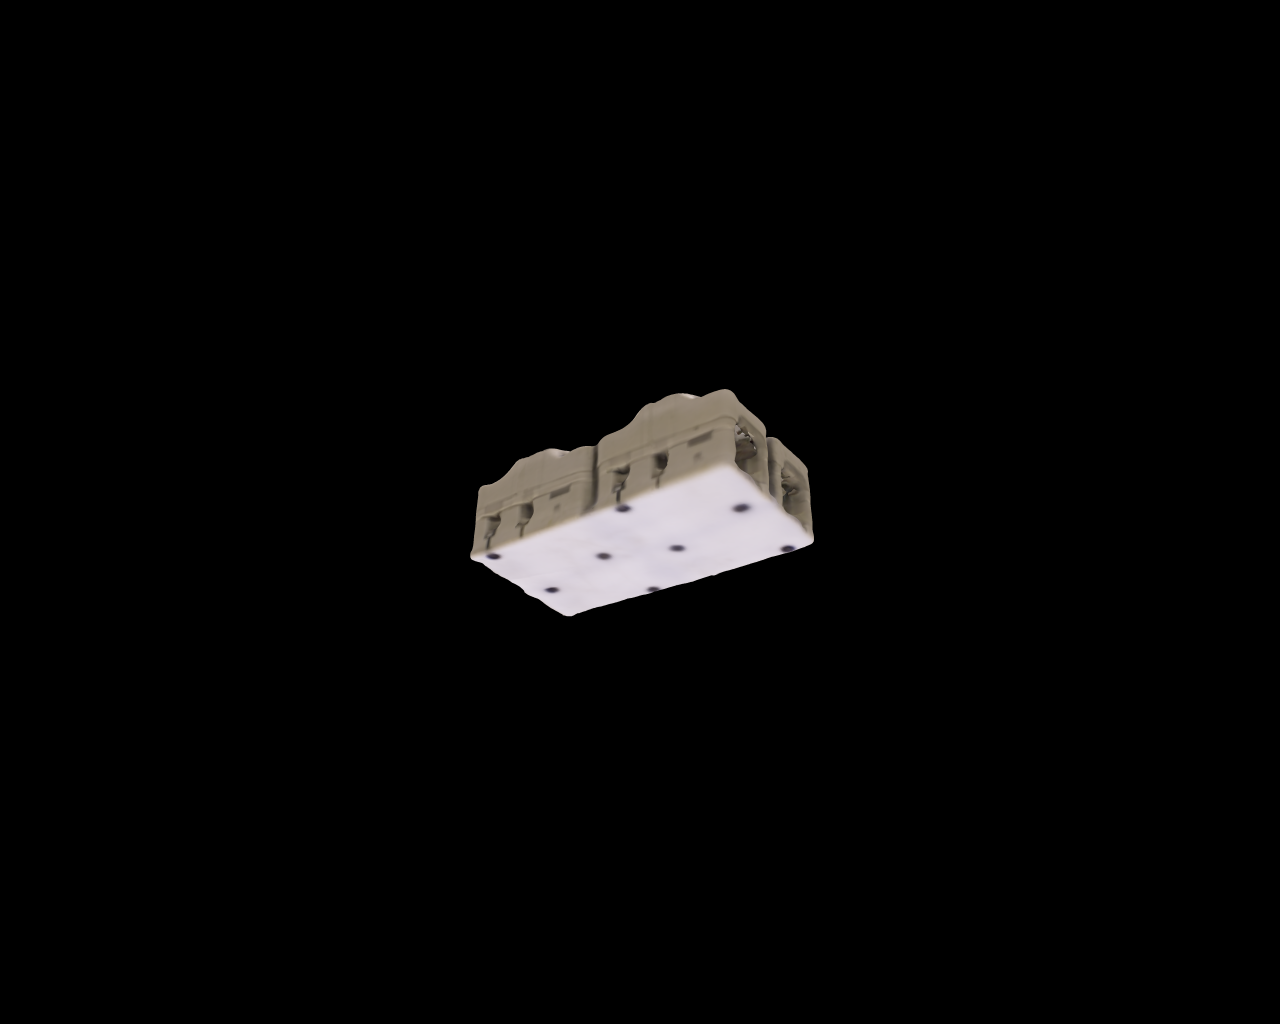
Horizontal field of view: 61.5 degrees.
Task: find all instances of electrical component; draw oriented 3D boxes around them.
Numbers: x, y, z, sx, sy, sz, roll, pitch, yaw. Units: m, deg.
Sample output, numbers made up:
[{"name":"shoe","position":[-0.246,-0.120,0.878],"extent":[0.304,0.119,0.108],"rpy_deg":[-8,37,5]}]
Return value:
[{"name":"electrical component","position":[0.001,-0.003,0.650],"extent":[0.186,0.060,0.105],"rpy_deg":[-19,-36,29]}]
